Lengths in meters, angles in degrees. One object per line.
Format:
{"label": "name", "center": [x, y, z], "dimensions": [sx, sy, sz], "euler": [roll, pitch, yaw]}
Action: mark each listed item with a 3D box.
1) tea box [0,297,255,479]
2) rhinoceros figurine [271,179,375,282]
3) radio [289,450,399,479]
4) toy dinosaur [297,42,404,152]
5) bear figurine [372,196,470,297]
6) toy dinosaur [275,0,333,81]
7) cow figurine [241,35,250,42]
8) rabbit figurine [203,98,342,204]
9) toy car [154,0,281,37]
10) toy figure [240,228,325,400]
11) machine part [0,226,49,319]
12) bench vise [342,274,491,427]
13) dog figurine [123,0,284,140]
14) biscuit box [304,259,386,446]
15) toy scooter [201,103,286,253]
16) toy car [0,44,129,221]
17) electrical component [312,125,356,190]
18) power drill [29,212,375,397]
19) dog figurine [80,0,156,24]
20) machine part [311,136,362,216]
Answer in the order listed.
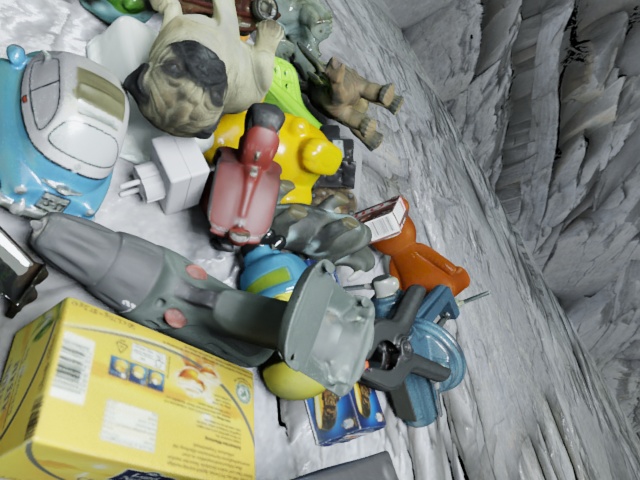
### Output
{"label": "tea box", "center": [-0.126, 0.121, 0.374], "dimensions": [0.169, 0.068, 0.098], "euler": [38, 33, -39]}
{"label": "rhinoceros figurine", "center": [-0.001, -0.002, 0.680], "dimensions": [0.190, 0.112, 0.073], "euler": [18, 29, -35]}
{"label": "radio", "center": [-0.036, 0.211, 0.366], "dimensions": [0.229, 0.131, 0.073], "euler": [16, 47, -55]}
{"label": "toy dinosaur", "center": [0.039, -0.250, 0.928], "dimensions": [0.199, 0.105, 0.471], "euler": [35, 7, 6]}
{"label": "bear figurine", "center": [0.153, 0.027, 0.919], "dimensions": [0.196, 0.120, 0.132], "euler": [58, 22, 10]}
{"label": "toy dinosaur", "center": [-0.110, -0.431, 0.949], "dimensions": [0.404, 0.131, 0.192], "euler": [30, 25, -38]}
{"label": "cow figurine", "center": [-0.178, -0.359, 0.802], "dimensions": [0.167, 0.068, 0.098], "euler": [30, 32, -47]}
{"label": "rabbit figurine", "center": [-0.078, -0.129, 0.682], "dimensions": [0.173, 0.122, 0.162], "euler": [5, 53, -37]}
{"label": "toy car", "center": [-0.148, -0.309, 0.715], "dimensions": [0.202, 0.089, 0.053], "euler": [2, 91, -35]}
{"label": "toy figure", "center": [-0.036, 0.079, 0.569], "dimensions": [0.082, 0.089, 0.180], "euler": [5, 49, -47]}
{"label": "machine part", "center": [-0.240, -0.009, 0.349], "dimensions": [0.138, 0.039, 0.084], "euler": [49, 23, -16]}
{"label": "bench vise", "center": [0.137, 0.125, 0.751], "dimensions": [0.240, 0.129, 0.223], "euler": [-34, 101, -46]}
{"label": "dog figurine", "center": [-0.104, -0.143, 0.520], "dimensions": [0.172, 0.121, 0.190], "euler": [43, 37, -46]}
{"label": "biscuit box", "center": [0.008, 0.124, 0.617], "dimensions": [0.062, 0.059, 0.203], "euler": [19, 46, -53]}
{"label": "toy scooter", "center": [-0.081, -0.040, 0.546], "dimensions": [0.075, 0.184, 0.135], "euler": [13, 64, -16]}
{"label": "toy car", "center": [-0.205, -0.094, 0.428], "dimensions": [0.109, 0.103, 0.162], "euler": [26, 39, -47]}
{"label": "electrical component", "center": [0.013, -0.124, 0.797], "dimensions": [0.119, 0.075, 0.047], "euler": [-97, -172, -53]}
{"label": "power drill", "center": [-0.077, 0.050, 0.407], "dimensions": [0.231, 0.207, 0.086], "euler": [44, 54, -46]}
{"label": "dog figurine", "center": [-0.279, -0.332, 0.552], "dimensions": [0.219, 0.108, 0.191], "euler": [-3, 68, -56]}
{"label": "machine part", "center": [0.028, -0.101, 0.873], "dimensions": [0.079, 0.079, 0.243], "euler": [47, 29, -24]}
